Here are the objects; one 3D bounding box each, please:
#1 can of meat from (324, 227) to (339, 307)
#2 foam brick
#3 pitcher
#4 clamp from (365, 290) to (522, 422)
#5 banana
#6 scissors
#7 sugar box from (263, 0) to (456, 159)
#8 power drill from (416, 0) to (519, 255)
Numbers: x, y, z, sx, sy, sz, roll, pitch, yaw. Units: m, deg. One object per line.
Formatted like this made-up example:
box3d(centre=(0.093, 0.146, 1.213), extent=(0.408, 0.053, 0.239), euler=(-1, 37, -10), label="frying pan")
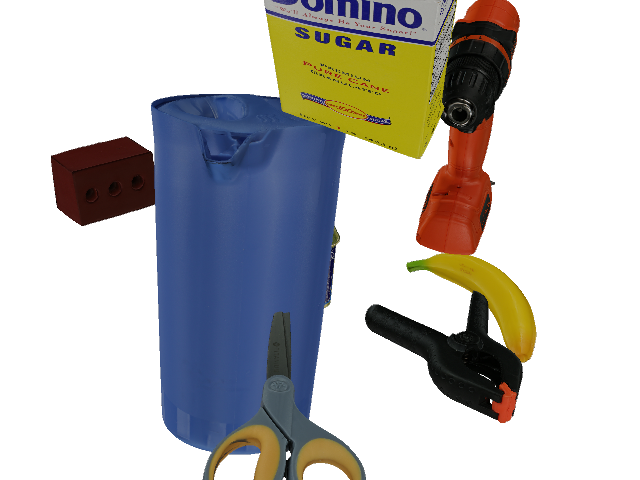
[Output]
box3d(centre=(-0.020, 0.013, 1.121), extent=(0.057, 0.084, 0.102), euler=(-6, 35, -15), label="can of meat")
box3d(centre=(-0.193, -0.054, 0.951), extent=(0.078, 0.053, 0.051), euler=(-19, 32, -29), label="foam brick")
box3d(centre=(-0.052, 0.018, 0.760), extent=(0.148, 0.243, 0.145), euler=(-8, 20, -36), label="pitcher")
box3d(centre=(0.129, 0.094, 0.928), extent=(0.120, 0.039, 0.172), euler=(-17, 37, -24), label="clamp")
box3d(centre=(0.173, 0.060, 1.114), extent=(0.069, 0.037, 0.198), euler=(-37, 40, -11), label="banana")
box3d(centre=(-0.008, 0.098, 0.624), extent=(0.096, 0.016, 0.201), euler=(12, 31, 10), label="scissors")
box3d(centre=(0.021, -0.108, 0.558), extent=(0.093, 0.048, 0.176), euler=(20, -15, 10), label="sugar box")
box3d(centre=(0.119, -0.084, 0.863), extent=(0.057, 0.188, 0.184), euler=(14, 37, 11), label="power drill")
